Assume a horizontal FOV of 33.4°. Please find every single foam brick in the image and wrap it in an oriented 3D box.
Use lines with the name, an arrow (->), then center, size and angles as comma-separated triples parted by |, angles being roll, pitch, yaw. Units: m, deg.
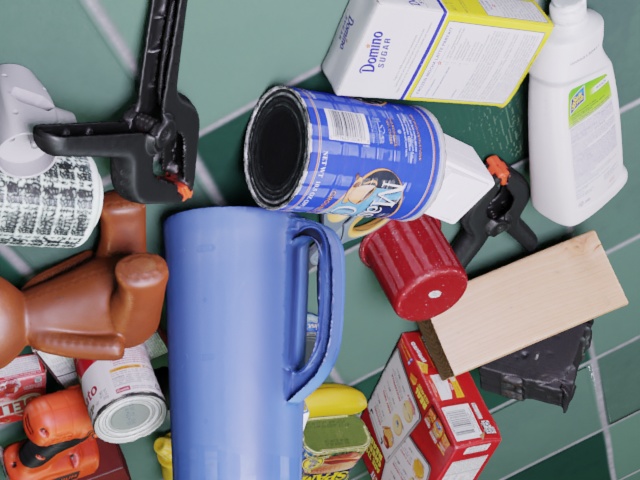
foam brick -> -0.241, 0.256, 1.181 | 0.051, 0.053, 0.078 | -18, 142, -11

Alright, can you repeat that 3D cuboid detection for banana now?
banana -> -0.016, 0.199, 1.259 | 0.197, 0.037, 0.070 | 1, 135, -32

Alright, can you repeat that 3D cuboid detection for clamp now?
clamp -> 0.188, -0.023, 1.114 | 0.120, 0.039, 0.171 | -21, 147, -23
clamp -> -0.128, -0.096, 0.810 | 0.164, 0.036, 0.210 | -59, 161, -13

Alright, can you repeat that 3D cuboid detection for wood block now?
wood block -> 0.217, 0.074, 1.182 | 0.206, 0.091, 0.090 | -22, 170, -6

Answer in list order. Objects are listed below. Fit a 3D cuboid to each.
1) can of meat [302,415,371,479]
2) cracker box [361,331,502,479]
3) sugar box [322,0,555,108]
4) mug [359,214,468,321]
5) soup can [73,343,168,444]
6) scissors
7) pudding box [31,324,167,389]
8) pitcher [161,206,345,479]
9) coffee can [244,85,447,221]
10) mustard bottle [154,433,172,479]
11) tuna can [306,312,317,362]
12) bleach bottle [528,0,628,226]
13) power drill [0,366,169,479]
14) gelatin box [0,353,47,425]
can of meat -> 0.003, 0.263, 1.328 | 0.101, 0.057, 0.084 | 0, 137, -30
cracker box -> 0.124, 0.236, 1.281 | 0.072, 0.164, 0.214 | -5, 138, -23
sugar box -> 0.098, -0.162, 0.888 | 0.175, 0.048, 0.093 | 3, 135, -28
mug -> 0.096, 0.036, 1.092 | 0.093, 0.081, 0.117 | -11, 141, -20
soup can -> -0.180, 0.121, 0.950 | 0.068, 0.102, 0.068 | -15, 138, -14
scissors -> -0.007, 0.001, 1.045 | 0.202, 0.016, 0.096 | -35, 141, 12
pudding box -> -0.210, 0.093, 1.017 | 0.113, 0.039, 0.090 | -25, 142, -6
pitcher -> -0.062, 0.096, 0.912 | 0.145, 0.243, 0.149 | 2, 166, -14
coffee can -> 0.021, -0.071, 0.902 | 0.140, 0.103, 0.103 | 4, 134, -33
mustard bottle -> -0.130, 0.264, 1.253 | 0.096, 0.058, 0.191 | -35, 142, 13
tuna can -> -0.030, 0.117, 1.155 | 0.086, 0.034, 0.086 | -16, 142, -13
bleach bottle -> 0.238, -0.129, 0.992 | 0.102, 0.068, 0.251 | -40, 142, -20
power drill -> -0.226, 0.185, 1.062 | 0.184, 0.057, 0.188 | -8, 154, -39
gelatin box -> -0.310, 0.148, 1.030 | 0.089, 0.030, 0.073 | -9, 140, -22
